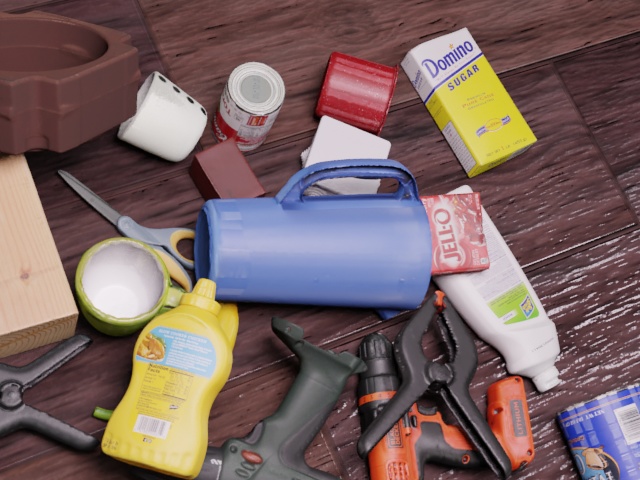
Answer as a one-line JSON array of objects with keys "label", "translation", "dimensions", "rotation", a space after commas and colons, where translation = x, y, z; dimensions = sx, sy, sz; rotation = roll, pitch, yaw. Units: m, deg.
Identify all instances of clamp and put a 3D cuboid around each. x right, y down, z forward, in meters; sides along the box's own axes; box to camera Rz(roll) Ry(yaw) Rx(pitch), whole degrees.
[{"label": "clamp", "translation": [0.133, 0.155, 1.138], "dimensions": [0.164, 0.036, 0.210], "rotation": [17, 57, -6]}, {"label": "clamp", "translation": [-0.301, 0.167, 1.068], "dimensions": [0.171, 0.039, 0.120], "rotation": [-13, 66, -14]}]

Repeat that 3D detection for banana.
[{"label": "banana", "translation": [-0.143, 0.139, 1.126], "dimensions": [0.069, 0.037, 0.197], "rotation": [47, 64, 3]}]

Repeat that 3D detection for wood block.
[{"label": "wood block", "translation": [-0.326, 0.006, 1.097], "dimensions": [0.090, 0.090, 0.206], "rotation": [-16, 74, -22]}]

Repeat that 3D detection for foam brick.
[{"label": "foam brick", "translation": [-0.106, -0.065, 1.209], "dimensions": [0.053, 0.051, 0.078], "rotation": [-26, 78, -22]}]

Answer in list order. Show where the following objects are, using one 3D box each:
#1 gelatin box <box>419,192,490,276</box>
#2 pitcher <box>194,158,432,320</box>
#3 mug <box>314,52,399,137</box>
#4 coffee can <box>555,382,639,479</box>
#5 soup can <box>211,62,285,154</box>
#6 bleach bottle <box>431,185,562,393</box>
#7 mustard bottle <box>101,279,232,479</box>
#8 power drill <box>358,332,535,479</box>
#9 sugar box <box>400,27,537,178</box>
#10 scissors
[{"label": "gelatin box", "translation": [0.147, -0.006, 1.196], "dimensions": [0.073, 0.030, 0.089], "rotation": [-5, 81, -10]}, {"label": "pitcher", "translation": [-0.008, 0.001, 1.155], "dimensions": [0.242, 0.145, 0.149], "rotation": [1, 70, -17]}, {"label": "mug", "translation": [0.043, -0.183, 1.284], "dimensions": [0.081, 0.093, 0.117], "rotation": [16, 35, -4]}, {"label": "coffee can", "translation": [0.336, 0.242, 1.186], "dimensions": [0.102, 0.103, 0.140], "rotation": [-14, 74, -21]}, {"label": "soup can", "translation": [-0.082, -0.150, 1.220], "dimensions": [0.068, 0.102, 0.068], "rotation": [5, 69, -14]}, {"label": "bleach bottle", "translation": [0.195, 0.066, 1.239], "dimensions": [0.102, 0.068, 0.251], "rotation": [-28, 82, -20]}, {"label": "mustard bottle", "translation": [-0.138, 0.128, 1.039], "dimensions": [0.096, 0.058, 0.191], "rotation": [12, 72, 13]}, {"label": "power drill", "translation": [0.134, 0.190, 1.176], "dimensions": [0.187, 0.057, 0.184], "rotation": [0, 68, -14]}, {"label": "sugar box", "translation": [0.185, -0.174, 1.338], "dimensions": [0.093, 0.048, 0.176], "rotation": [-25, 79, -23]}, {"label": "scissors", "translation": [-0.195, -0.020, 1.185], "dimensions": [0.096, 0.016, 0.202], "rotation": [-33, 81, -26]}]
